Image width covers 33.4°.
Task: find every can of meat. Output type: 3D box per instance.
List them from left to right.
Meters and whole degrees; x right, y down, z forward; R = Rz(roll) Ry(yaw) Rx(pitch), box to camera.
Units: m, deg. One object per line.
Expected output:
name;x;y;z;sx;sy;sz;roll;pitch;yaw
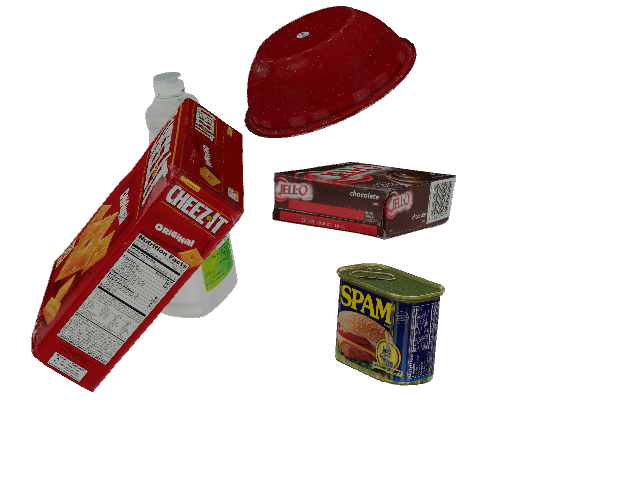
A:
can of meat;0.058;0.073;0.942;0.057;0.084;0.102;-8;18;-38

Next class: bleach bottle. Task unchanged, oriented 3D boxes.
bleach bottle;-0.146;-0.051;1.130;0.068;0.251;0.102;4;27;23

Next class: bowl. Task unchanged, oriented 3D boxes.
bowl;-0.003;-0.154;0.915;0.162;0.055;0.162;-21;29;12

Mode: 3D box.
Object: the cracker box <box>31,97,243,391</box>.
cracker box;-0.156;-0.001;0.916;0.072;0.214;0.164;34;20;-20

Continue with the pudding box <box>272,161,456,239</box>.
pudding box;0.032;-0.031;0.756;0.090;0.039;0.113;11;11;29
